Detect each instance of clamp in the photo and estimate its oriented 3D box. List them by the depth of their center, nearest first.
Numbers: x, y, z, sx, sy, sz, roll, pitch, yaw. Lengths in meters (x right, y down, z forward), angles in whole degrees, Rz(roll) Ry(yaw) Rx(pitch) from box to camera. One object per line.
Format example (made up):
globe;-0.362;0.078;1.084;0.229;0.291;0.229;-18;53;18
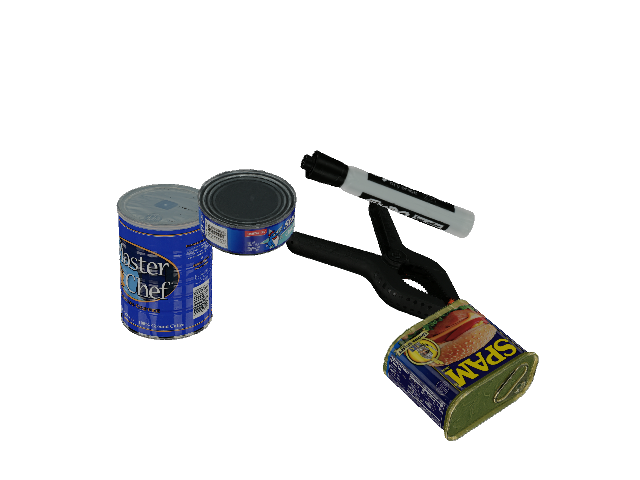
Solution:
clamp;0.072;0.031;1.232;0.164;0.036;0.210;-18;50;-38

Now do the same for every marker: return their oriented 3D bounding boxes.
marker;0.043;-0.030;0.690;0.121;0.020;0.020;21;-6;-16

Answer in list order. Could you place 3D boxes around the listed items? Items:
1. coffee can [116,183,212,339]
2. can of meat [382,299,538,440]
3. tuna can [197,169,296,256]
coffee can;-0.168;0.022;1.164;0.103;0.140;0.103;3;27;-2
can of meat;0.115;0.105;0.891;0.101;0.057;0.084;-26;50;-29
tuna can;-0.064;-0.025;0.931;0.086;0.034;0.086;2;38;-2
